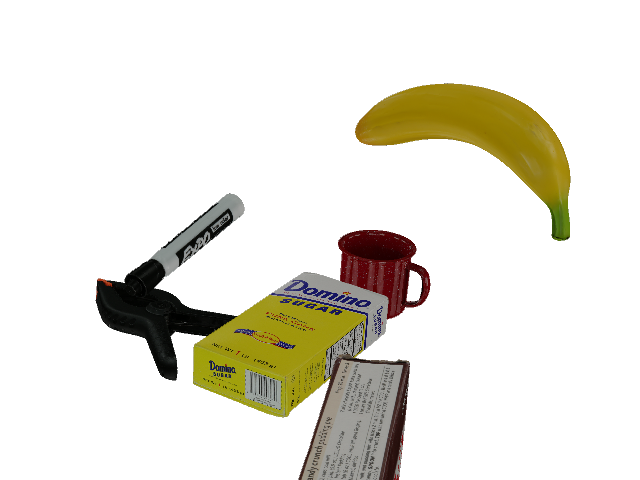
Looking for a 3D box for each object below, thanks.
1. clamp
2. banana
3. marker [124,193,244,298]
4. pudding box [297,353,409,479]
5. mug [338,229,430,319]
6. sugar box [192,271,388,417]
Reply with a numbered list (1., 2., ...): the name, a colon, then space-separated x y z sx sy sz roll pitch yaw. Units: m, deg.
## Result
1. clamp: -0.176 0.090 1.158 0.210 0.036 0.164 19 20 27
2. banana: 0.094 -0.068 0.697 0.037 0.070 0.198 18 10 -43
3. marker: -0.094 0.003 0.741 0.020 0.020 0.120 0 29 36
4. pudding box: 0.013 0.115 0.464 0.039 0.090 0.113 7 24 6
5. mug: 0.075 0.045 1.267 0.117 0.081 0.093 14 25 22
6. sugar box: -0.022 0.084 0.925 0.093 0.048 0.175 17 30 26
